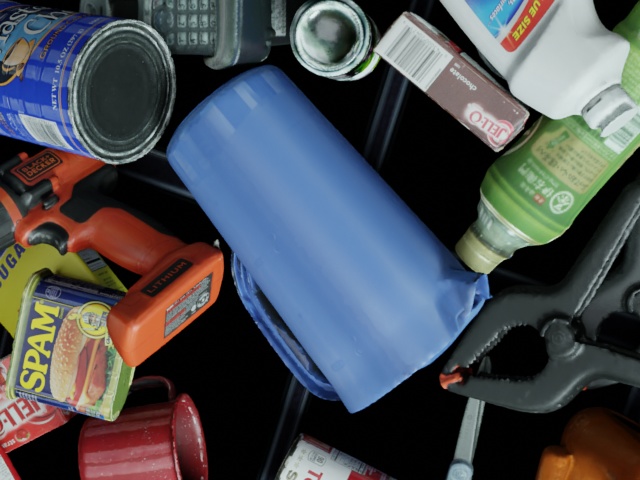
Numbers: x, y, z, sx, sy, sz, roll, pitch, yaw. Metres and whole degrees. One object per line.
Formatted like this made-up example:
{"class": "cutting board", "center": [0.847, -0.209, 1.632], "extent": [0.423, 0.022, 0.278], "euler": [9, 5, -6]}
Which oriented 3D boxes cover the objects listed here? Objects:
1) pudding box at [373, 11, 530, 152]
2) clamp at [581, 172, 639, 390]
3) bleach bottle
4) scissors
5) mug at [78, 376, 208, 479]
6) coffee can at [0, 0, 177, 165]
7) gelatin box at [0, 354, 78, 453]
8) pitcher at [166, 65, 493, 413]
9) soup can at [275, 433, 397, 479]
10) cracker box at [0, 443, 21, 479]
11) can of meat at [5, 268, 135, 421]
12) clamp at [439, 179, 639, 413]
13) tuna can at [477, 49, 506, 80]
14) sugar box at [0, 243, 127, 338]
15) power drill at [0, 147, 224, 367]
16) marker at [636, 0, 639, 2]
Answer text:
{"class": "pudding box", "center": [0.096, -0.112, 0.754], "extent": [0.113, 0.090, 0.039], "euler": [42, 104, 3]}
{"class": "clamp", "center": [0.249, 0.045, 0.771], "extent": [0.120, 0.039, 0.172], "euler": [32, 110, 22]}
{"class": "bleach bottle", "center": [0.130, -0.179, 0.708], "extent": [0.103, 0.068, 0.251], "euler": [-39, 71, 18]}
{"class": "scissors", "center": [0.125, 0.198, 0.840], "extent": [0.096, 0.016, 0.202], "euler": [28, 104, 4]}
{"class": "mug", "center": [-0.141, 0.163, 0.854], "extent": [0.081, 0.093, 0.117], "euler": [-10, 59, 7]}
{"class": "coffee can", "center": [-0.191, -0.118, 0.783], "extent": [0.141, 0.102, 0.103], "euler": [15, 104, 34]}
{"class": "gelatin box", "center": [-0.260, 0.136, 0.904], "extent": [0.089, 0.030, 0.073], "euler": [-27, 94, 16]}
{"class": "pitcher", "center": [-0.005, 0.001, 0.783], "extent": [0.149, 0.145, 0.243], "euler": [-39, 86, -4]}
{"class": "soup can", "center": [0.016, 0.203, 0.838], "extent": [0.102, 0.068, 0.068], "euler": [26, 104, 8]}
{"class": "cracker box", "center": [-0.309, 0.254, 0.899], "extent": [0.164, 0.072, 0.213], "euler": [-26, 94, 32]}
{"class": "can of meat", "center": [-0.185, 0.081, 0.817], "extent": [0.084, 0.057, 0.102], "euler": [14, 98, 4]}
{"class": "clamp", "center": [0.178, 0.057, 0.768], "extent": [0.210, 0.036, 0.164], "euler": [-18, 81, 29]}
{"class": "tuna can", "center": [0.153, -0.154, 0.763], "extent": [0.086, 0.033, 0.086], "euler": [2, 100, 12]}
{"class": "sugar box", "center": [-0.226, 0.032, 0.871], "extent": [0.093, 0.048, 0.176], "euler": [-41, 91, 14]}
{"class": "power drill", "center": [-0.179, 0.008, 0.778], "extent": [0.188, 0.184, 0.057], "euler": [36, 143, 19]}
{"class": "marker", "center": [0.217, -0.182, 0.752], "extent": [0.121, 0.020, 0.020], "euler": [31, 104, 5]}
